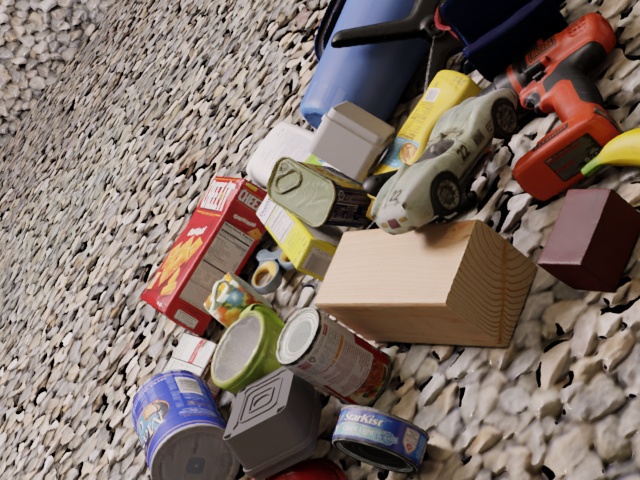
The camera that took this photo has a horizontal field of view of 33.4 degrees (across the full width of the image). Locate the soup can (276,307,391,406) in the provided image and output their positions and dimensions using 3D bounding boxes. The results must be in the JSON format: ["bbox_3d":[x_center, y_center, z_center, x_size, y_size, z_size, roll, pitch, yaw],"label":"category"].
[{"bbox_3d":[0.014,0.121,1.092,0.069,0.102,0.068,-39,31,29],"label":"soup can"}]

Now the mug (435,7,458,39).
[{"bbox_3d":[0.202,-0.261,1.232,0.117,0.081,0.093,-15,47,51],"label":"mug"}]

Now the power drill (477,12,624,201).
[{"bbox_3d":[0.225,-0.128,1.077,0.185,0.057,0.187,-37,33,30],"label":"power drill"}]

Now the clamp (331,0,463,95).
[{"bbox_3d":[0.128,-0.257,1.305,0.210,0.164,0.036,-51,-6,-7],"label":"clamp"}]

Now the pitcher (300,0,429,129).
[{"bbox_3d":[0.064,-0.249,1.388,0.243,0.145,0.149,-63,6,-9],"label":"pitcher"}]

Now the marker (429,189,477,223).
[{"bbox_3d":[0.123,-0.021,1.164,0.121,0.020,0.020,-34,35,35],"label":"marker"}]

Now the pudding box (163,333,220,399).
[{"bbox_3d":[-0.163,0.172,1.382,0.114,0.039,0.090,5,64,61],"label":"pudding box"}]

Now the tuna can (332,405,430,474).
[{"bbox_3d":[0.055,0.183,0.977,0.086,0.086,0.033,-11,52,53],"label":"tuna can"}]

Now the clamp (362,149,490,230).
[{"bbox_3d":[0.108,-0.066,1.135,0.171,0.039,0.120,-40,-19,-11],"label":"clamp"}]

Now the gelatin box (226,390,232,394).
[{"bbox_3d":[-0.080,0.153,1.282,0.089,0.030,0.073,0,61,58],"label":"gelatin box"}]

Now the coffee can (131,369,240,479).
[{"bbox_3d":[-0.159,0.228,1.247,0.103,0.102,0.140,-53,28,5],"label":"coffee can"}]

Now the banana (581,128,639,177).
[{"bbox_3d":[0.300,-0.057,0.911,0.070,0.037,0.198,-69,25,11],"label":"banana"}]

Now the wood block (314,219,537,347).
[{"bbox_3d":[0.099,0.045,1.054,0.207,0.090,0.090,-5,55,55],"label":"wood block"}]

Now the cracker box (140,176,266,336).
[{"bbox_3d":[-0.156,0.016,1.485,0.213,0.072,0.164,-60,19,-6],"label":"cracker box"}]

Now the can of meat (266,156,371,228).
[{"bbox_3d":[0.003,-0.054,1.250,0.102,0.083,0.057,32,107,36],"label":"can of meat"}]

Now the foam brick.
[{"bbox_3d":[0.236,0.000,0.928,0.053,0.051,0.078,3,63,57],"label":"foam brick"}]

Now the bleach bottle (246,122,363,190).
[{"bbox_3d":[-0.009,-0.084,1.394,0.102,0.068,0.251,-55,30,0],"label":"bleach bottle"}]

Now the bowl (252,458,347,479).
[{"bbox_3d":[-0.043,0.281,1.059,0.162,0.055,0.162,-38,32,29],"label":"bowl"}]

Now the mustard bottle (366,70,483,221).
[{"bbox_3d":[0.113,-0.102,1.224,0.191,0.058,0.096,-56,21,0],"label":"mustard bottle"}]

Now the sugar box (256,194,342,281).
[{"bbox_3d":[-0.008,0.002,1.264,0.048,0.093,0.176,-59,26,8],"label":"sugar box"}]

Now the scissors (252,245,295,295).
[{"bbox_3d":[-0.057,0.015,1.407,0.096,0.016,0.202,-33,21,9],"label":"scissors"}]
